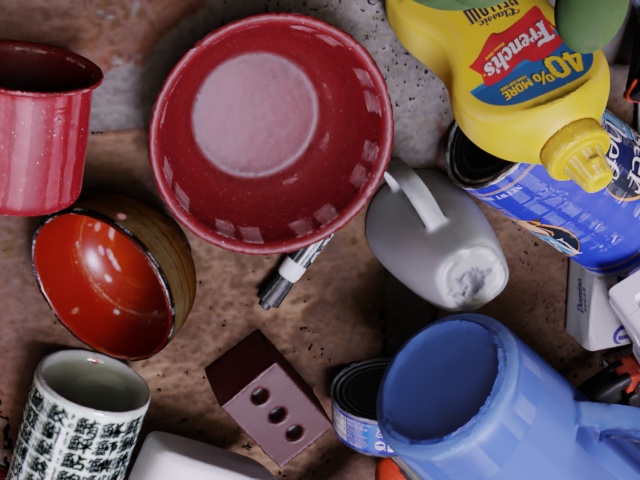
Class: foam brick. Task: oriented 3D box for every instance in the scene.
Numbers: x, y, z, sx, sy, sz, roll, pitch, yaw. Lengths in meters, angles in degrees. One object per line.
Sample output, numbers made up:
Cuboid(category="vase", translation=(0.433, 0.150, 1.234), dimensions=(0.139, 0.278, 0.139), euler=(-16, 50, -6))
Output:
Cuboid(category="foam brick", translation=(-0.037, 0.116, 0.785), dimensions=(0.053, 0.051, 0.078), euler=(-39, 119, 1))

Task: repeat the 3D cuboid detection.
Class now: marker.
Cuboid(category="marker", translation=(-0.005, 0.001, 0.762), dimensions=(0.020, 0.020, 0.121), euler=(33, 100, -27))

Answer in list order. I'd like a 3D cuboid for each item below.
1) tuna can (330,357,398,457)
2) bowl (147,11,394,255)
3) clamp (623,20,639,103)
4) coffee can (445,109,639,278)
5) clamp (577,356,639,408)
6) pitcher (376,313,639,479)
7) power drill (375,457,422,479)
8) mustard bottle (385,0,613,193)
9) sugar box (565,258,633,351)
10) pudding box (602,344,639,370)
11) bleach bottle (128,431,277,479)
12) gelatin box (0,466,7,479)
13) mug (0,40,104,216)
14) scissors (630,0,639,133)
Cuboid(category="tuna can", translation=(0.051, 0.124, 0.797), dimensions=(0.086, 0.086, 0.034), euler=(-9, 117, -14))
Cuboid(category="bowl", translation=(-0.036, -0.074, 0.698), dimensions=(0.162, 0.055, 0.162), euler=(-7, 115, -15))
Cuboid(category="clamp", translation=(0.251, -0.160, 0.700), dimensions=(0.039, 0.120, 0.172), euler=(11, 116, -6))
Cuboid(category="coffee can", translation=(0.173, -0.049, 0.750), dimensions=(0.140, 0.103, 0.103), euler=(30, 101, -27))
Cuboid(category="clamp", translation=(0.224, 0.191, 0.889), dimensions=(0.164, 0.036, 0.210), euler=(19, 115, -16))
Cuboid(category="pitcher", translation=(0.156, 0.151, 0.737), dimensions=(0.149, 0.145, 0.242), euler=(-49, 125, -3))
Cuboid(category="power drill", translation=(0.014, 0.243, 0.824), dimensions=(0.187, 0.057, 0.184), euler=(-43, 164, -10))
Cuboid(category="mustard bottle", translation=(0.121, -0.104, 0.659), dimensions=(0.096, 0.192, 0.058), euler=(-24, 149, -7))
Cuboid(category="sugar box", translation=(0.286, 0.028, 0.853), dimensions=(0.176, 0.048, 0.093), euler=(-11, 117, -14))
Cuboid(category="pudding box", translation=(0.296, 0.132, 0.908), dimensions=(0.090, 0.039, 0.113), euler=(-22, 115, -4))
Cuboid(category="bleach bottle", translation=(-0.122, 0.268, 0.755), dimensions=(0.102, 0.068, 0.251), euler=(21, 90, -22))
Cuboid(category="gelatin box", translation=(-0.208, 0.200, 0.754), dimensions=(0.089, 0.073, 0.030), euler=(32, 100, -27))
Cuboid(category="mug", translation=(-0.191, -0.069, 0.639), dimensions=(0.117, 0.093, 0.081), euler=(16, 116, 8))
Cuboid(category="scissors", translation=(0.224, -0.159, 0.767), dimensions=(0.096, 0.016, 0.202), euler=(5, 111, -18))
